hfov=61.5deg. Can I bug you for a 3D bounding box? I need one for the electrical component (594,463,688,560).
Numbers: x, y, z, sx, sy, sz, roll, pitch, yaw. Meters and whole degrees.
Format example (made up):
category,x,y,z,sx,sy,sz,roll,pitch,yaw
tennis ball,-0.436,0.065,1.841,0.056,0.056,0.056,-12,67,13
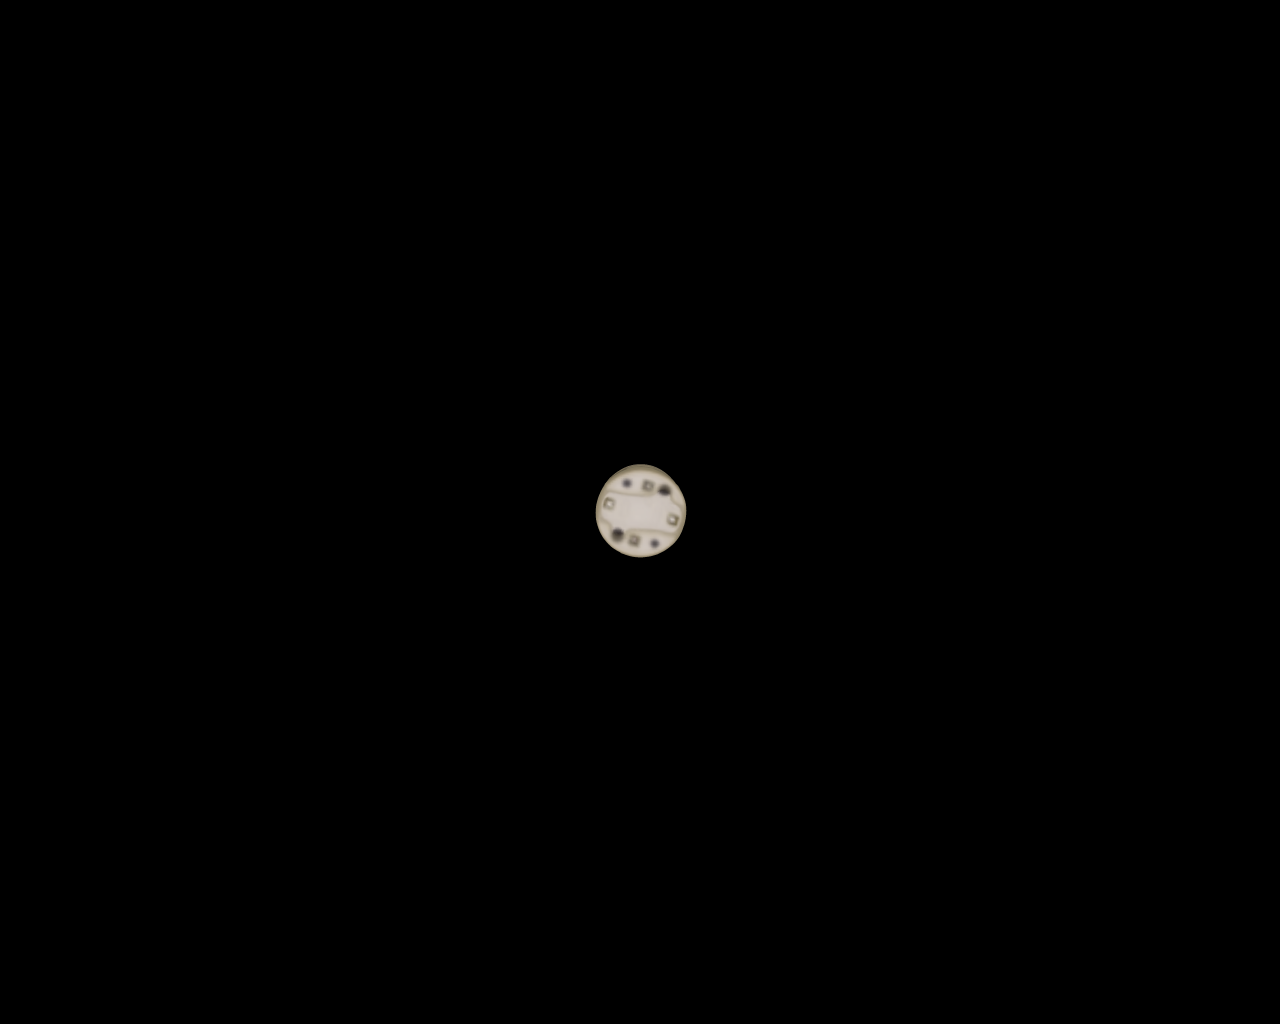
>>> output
category,x,y,z,sx,sy,sz,roll,pitch,yaw
electrical component,0.001,-0.003,0.650,0.055,0.055,0.047,0,9,0
